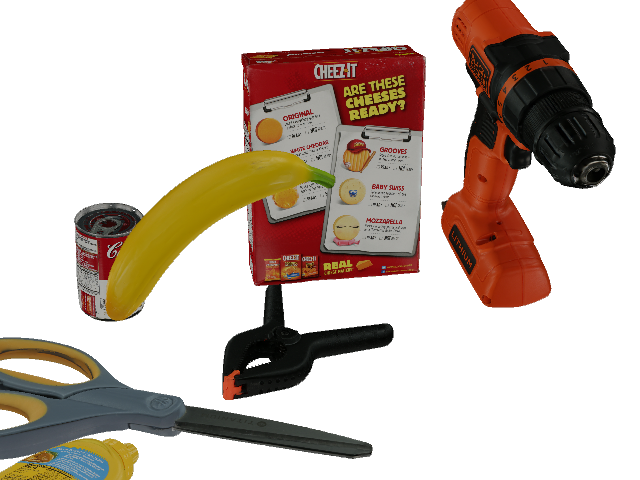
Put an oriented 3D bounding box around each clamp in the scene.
[{"bbox_3d":[-0.028,0.113,1.137,0.165,0.036,0.209,15,29,22],"label":"clamp"}]

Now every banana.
[{"bbox_3d":[-0.086,-0.012,0.768,0.198,0.069,0.037,-31,27,7],"label":"banana"}]

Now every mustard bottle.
[{"bbox_3d":[-0.212,0.203,0.853,0.096,0.058,0.191,7,15,29],"label":"mustard bottle"}]

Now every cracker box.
[{"bbox_3d":[0.011,-0.071,1.009,0.164,0.214,0.072,-4,21,-9],"label":"cracker box"}]

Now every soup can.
[{"bbox_3d":[-0.212,0.022,1.079,0.068,0.102,0.068,3,29,-2],"label":"soup can"}]

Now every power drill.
[{"bbox_3d":[0.131,-0.046,0.705,0.057,0.188,0.184,-8,43,-10],"label":"power drill"}]

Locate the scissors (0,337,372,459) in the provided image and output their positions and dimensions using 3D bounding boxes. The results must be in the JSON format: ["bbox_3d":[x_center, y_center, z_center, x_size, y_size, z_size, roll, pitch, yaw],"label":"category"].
[{"bbox_3d":[-0.087,0.084,0.470,0.202,0.016,0.096,15,27,26],"label":"scissors"}]
